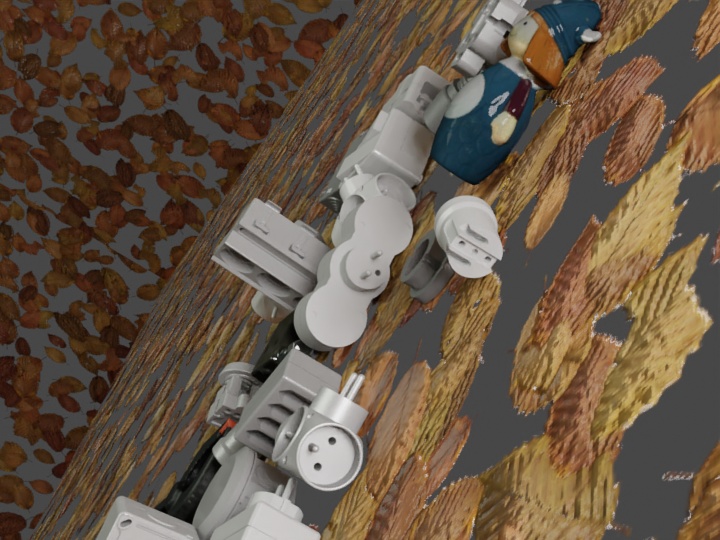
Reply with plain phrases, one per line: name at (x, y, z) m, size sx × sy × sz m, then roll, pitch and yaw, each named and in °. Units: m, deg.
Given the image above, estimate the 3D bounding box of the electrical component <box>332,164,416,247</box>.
electrical component at (0.005, -0.061, 0.981) m, size 0.077 × 0.044 × 0.079 m, roll -50°, pitch 52°, yaw 36°

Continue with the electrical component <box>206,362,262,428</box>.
electrical component at (-0.119, 0.124, 1.053) m, size 0.066 × 0.048 × 0.055 m, roll -46°, pitch 25°, yaw 47°

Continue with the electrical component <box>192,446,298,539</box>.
electrical component at (-0.086, 0.175, 0.790) m, size 0.080 × 0.051 × 0.080 m, roll -55°, pitch 12°, yaw 18°

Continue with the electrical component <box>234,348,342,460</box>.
electrical component at (-0.055, 0.098, 0.866) m, size 0.083 × 0.047 × 0.075 m, roll -51°, pitch 14°, yaw 32°

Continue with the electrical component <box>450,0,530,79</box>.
electrical component at (0.116, -0.177, 0.841) m, size 0.078 × 0.057 × 0.058 m, roll -59°, pitch 12°, yaw -2°

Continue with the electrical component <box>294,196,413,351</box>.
electrical component at (0.000, 0.000, 0.879) m, size 0.138 × 0.052 × 0.074 m, roll -62°, pitch 12°, yaw -18°

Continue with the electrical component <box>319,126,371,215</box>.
electrical component at (0.004, -0.100, 1.129) m, size 0.099 × 0.048 × 0.100 m, roll -61°, pitch 12°, yaw -13°

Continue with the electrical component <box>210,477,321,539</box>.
electrical component at (-0.061, 0.171, 0.708) m, size 0.083 × 0.047 × 0.075 m, roll -42°, pitch 19°, yaw 52°

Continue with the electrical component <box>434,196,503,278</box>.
electrical component at (0.069, -0.020, 0.681) m, size 0.040 × 0.040 × 0.046 m, roll -54°, pitch 18°, yaw 20°

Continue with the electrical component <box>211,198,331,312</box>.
electrical component at (-0.068, -0.008, 1.013) m, size 0.063 × 0.121 × 0.079 m, roll -62°, pitch 12°, yaw -29°

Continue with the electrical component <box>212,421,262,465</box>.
electrical component at (-0.100, 0.152, 0.941) m, size 0.046 × 0.040 × 0.040 m, roll -50°, pitch 12°, yaw 7°

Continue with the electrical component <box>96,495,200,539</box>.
electrical component at (-0.158, 0.212, 0.738) m, size 0.096 × 0.062 × 0.061 m, roll -64°, pitch 15°, yaw -5°

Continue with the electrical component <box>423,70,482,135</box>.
electrical component at (0.087, -0.144, 0.918) m, size 0.078 × 0.040 × 0.040 m, roll -50°, pitch 14°, yaw 35°

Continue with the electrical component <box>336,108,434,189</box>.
electrical component at (0.021, -0.102, 1.032) m, size 0.096 × 0.061 × 0.061 m, roll -41°, pitch 21°, yaw 55°

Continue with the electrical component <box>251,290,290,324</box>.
electrical component at (-0.085, 0.026, 1.189) m, size 0.077 × 0.043 × 0.079 m, roll -53°, pitch 13°, yaw 25°

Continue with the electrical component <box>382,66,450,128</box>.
electrical component at (0.054, -0.153, 1.052) m, size 0.089 × 0.050 × 0.055 m, roll -40°, pitch 22°, yaw 58°

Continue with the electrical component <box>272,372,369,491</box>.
electrical component at (-0.020, 0.103, 0.718) m, size 0.079 × 0.044 × 0.077 m, roll -60°, pitch 12°, yaw -9°

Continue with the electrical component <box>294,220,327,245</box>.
electrical component at (-0.057, -0.004, 1.125) m, size 0.066 × 0.047 × 0.077 m, roll -43°, pitch 45°, yaw -15°
